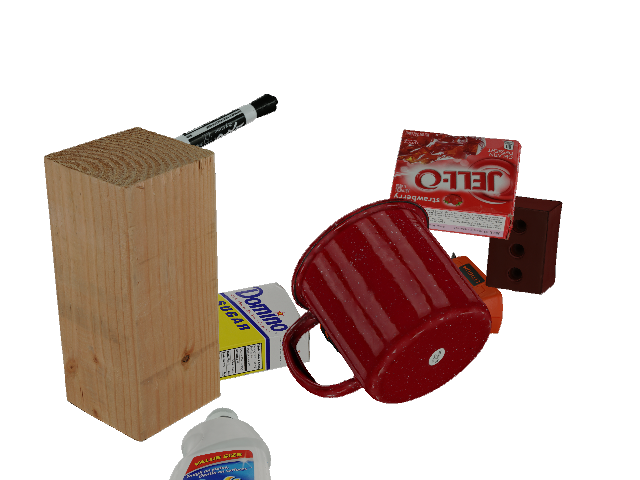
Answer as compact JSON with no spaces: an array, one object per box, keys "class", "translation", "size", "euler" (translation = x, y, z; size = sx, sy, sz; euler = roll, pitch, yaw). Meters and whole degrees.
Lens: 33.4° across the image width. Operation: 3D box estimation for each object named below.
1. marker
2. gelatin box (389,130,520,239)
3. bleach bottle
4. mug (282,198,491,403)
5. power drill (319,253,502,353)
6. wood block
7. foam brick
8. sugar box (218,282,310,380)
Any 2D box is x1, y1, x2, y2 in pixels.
[{"class":"marker","translation":[-0.091,-0.110,1.014],"size":[0.121,0.020,0.020],"euler":[-30,15,-27]},{"class":"gelatin box","translation":[0.098,-0.042,0.777],"size":[0.089,0.073,0.030],"euler":[7,-37,9]},{"class":"bleach bottle","translation":[-0.088,0.215,0.844],"size":[0.102,0.068,0.251],"euler":[-2,25,-3]},{"class":"mug","translation":[0.032,0.044,0.602],"size":[0.117,0.081,0.093],"euler":[-34,-33,-1]},{"class":"power drill","translation":[0.091,0.074,1.116],"size":[0.187,0.057,0.184],"euler":[-6,28,-16]},{"class":"wood block","translation":[-0.137,0.032,0.802],"size":[0.090,0.206,0.090],"euler":[20,31,35]},{"class":"foam brick","translation":[0.182,0.003,0.952],"size":[0.053,0.078,0.051],"euler":[8,16,24]},{"class":"sugar box","translation":[-0.107,0.092,1.016],"size":[0.176,0.048,0.093],"euler":[-13,33,-16]}]
